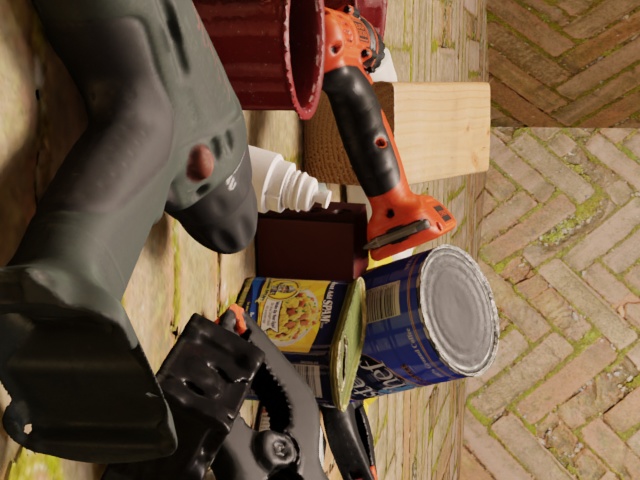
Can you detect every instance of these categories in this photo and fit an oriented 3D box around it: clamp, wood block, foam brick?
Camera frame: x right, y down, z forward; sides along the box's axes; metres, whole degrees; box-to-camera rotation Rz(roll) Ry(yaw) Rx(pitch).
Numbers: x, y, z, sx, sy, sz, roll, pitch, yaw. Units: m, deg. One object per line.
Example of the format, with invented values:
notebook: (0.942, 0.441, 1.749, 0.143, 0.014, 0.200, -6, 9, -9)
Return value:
clamp: (-0.038, 0.137, 0.634, 0.164, 0.036, 0.210, -1, 59, -43)
clamp: (0.019, 0.133, 0.940, 0.120, 0.039, 0.171, -1, 76, -70)
wood block: (0.077, -0.103, 0.990, 0.205, 0.091, 0.090, -14, 106, -57)
foam brick: (-0.005, 0.001, 0.806, 0.053, 0.078, 0.051, -50, 142, -70)

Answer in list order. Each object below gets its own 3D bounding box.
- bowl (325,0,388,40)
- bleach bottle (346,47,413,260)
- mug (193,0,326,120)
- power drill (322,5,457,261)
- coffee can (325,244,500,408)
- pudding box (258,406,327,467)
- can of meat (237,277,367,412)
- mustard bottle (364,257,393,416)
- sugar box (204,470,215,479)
bowl: (0.021, -0.233, 0.936, 0.162, 0.055, 0.162, 2, 90, -78)
bleach bottle: (0.055, -0.097, 1.105, 0.102, 0.068, 0.251, -66, 152, -57)
mug: (-0.048, -0.118, 0.581, 0.117, 0.081, 0.093, 63, 32, -66)
power drill: (0.040, -0.083, 0.799, 0.187, 0.057, 0.184, 66, 18, 0)
coffee can: (0.054, 0.070, 0.841, 0.102, 0.141, 0.103, 23, 58, -43)
pudding box: (-0.023, 0.176, 0.845, 0.113, 0.039, 0.090, 80, 14, -53)
can of meat: (-0.017, 0.070, 0.747, 0.102, 0.084, 0.057, -71, 159, -53)
mustard bottle: (0.035, 0.102, 1.049, 0.096, 0.058, 0.191, 83, 14, -59)
sugar box: (-0.055, 0.237, 0.697, 0.093, 0.048, 0.176, 8, 81, -79)
